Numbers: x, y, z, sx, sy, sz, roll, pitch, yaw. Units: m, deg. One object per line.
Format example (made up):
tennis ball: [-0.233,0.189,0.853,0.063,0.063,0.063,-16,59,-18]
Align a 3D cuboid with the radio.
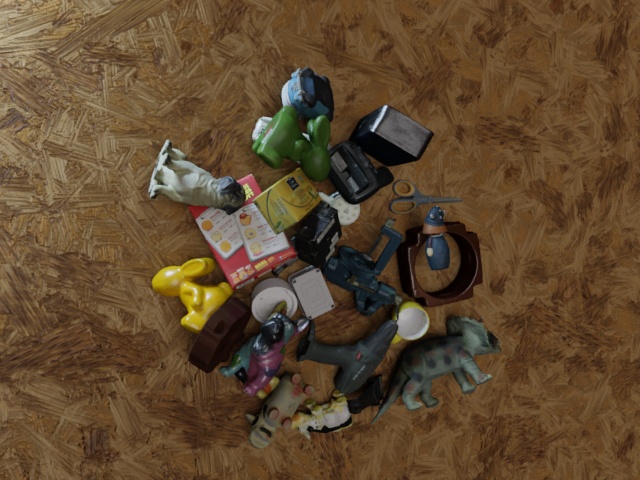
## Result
radio: [0.156,-0.235,1.238,0.131,0.230,0.073,30,87,-11]

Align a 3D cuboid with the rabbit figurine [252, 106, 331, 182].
rabbit figurine: [-0.043,-0.206,1.198,0.170,0.121,0.159,34,87,-22]

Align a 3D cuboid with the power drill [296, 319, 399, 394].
power drill: [0.058,0.261,1.321,0.207,0.086,0.231,19,112,-16]

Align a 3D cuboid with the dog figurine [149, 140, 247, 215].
dog figurine: [-0.265,-0.126,1.181,0.190,0.172,0.121,17,116,-25]

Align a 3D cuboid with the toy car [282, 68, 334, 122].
toy car: [-0.035,-0.325,1.237,0.103,0.161,0.109,-10,84,26]

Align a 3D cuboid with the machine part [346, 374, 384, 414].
machine part: [0.121,0.397,1.362,0.139,0.039,0.084,-13,107,-50]

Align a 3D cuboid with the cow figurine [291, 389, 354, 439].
cow figurine: [0.000,0.451,1.353,0.167,0.068,0.098,-17,106,-11]

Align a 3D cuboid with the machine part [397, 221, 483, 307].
machine part: [0.306,0.060,1.378,0.201,0.087,0.201,-11,100,-12]

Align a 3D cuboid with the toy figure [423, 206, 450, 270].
toy figure: [0.278,-0.005,1.291,0.058,0.064,0.154,-6,93,24]

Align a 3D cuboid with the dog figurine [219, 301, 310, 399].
dog figurine: [-0.114,0.253,1.250,0.109,0.191,0.219,36,83,22]

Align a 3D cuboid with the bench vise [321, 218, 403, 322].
bench vise: [0.133,0.062,1.307,0.224,0.129,0.240,31,106,2]

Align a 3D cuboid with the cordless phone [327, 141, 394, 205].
cordless phone: [0.104,-0.175,1.289,0.184,0.089,0.146,-27,80,-49]

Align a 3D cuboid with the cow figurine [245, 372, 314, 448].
cow figurine: [-0.109,0.411,1.304,0.085,0.127,0.195,39,72,-15]

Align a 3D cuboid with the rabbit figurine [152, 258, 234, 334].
rabbit figurine: [-0.296,0.114,1.221,0.173,0.122,0.162,30,94,4]

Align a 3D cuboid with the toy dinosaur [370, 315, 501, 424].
toy dinosaur: [0.291,0.317,1.380,0.405,0.131,0.192,-18,60,-3]

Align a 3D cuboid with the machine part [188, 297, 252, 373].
machine part: [-0.221,0.215,1.211,0.056,0.179,0.179,32,87,10]

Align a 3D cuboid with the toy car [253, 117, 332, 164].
toy car: [-0.061,-0.224,1.271,0.202,0.056,0.073,22,90,-15]

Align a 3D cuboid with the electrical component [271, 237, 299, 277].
electrical component: [-0.087,0.025,1.294,0.119,0.048,0.074,-45,104,-6]

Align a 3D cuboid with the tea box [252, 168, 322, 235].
tea box: [-0.071,-0.091,1.219,0.068,0.170,0.098,-31,100,28]

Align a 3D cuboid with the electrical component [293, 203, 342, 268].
electrical component: [-0.003,-0.004,1.260,0.058,0.134,0.115,28,62,24]
